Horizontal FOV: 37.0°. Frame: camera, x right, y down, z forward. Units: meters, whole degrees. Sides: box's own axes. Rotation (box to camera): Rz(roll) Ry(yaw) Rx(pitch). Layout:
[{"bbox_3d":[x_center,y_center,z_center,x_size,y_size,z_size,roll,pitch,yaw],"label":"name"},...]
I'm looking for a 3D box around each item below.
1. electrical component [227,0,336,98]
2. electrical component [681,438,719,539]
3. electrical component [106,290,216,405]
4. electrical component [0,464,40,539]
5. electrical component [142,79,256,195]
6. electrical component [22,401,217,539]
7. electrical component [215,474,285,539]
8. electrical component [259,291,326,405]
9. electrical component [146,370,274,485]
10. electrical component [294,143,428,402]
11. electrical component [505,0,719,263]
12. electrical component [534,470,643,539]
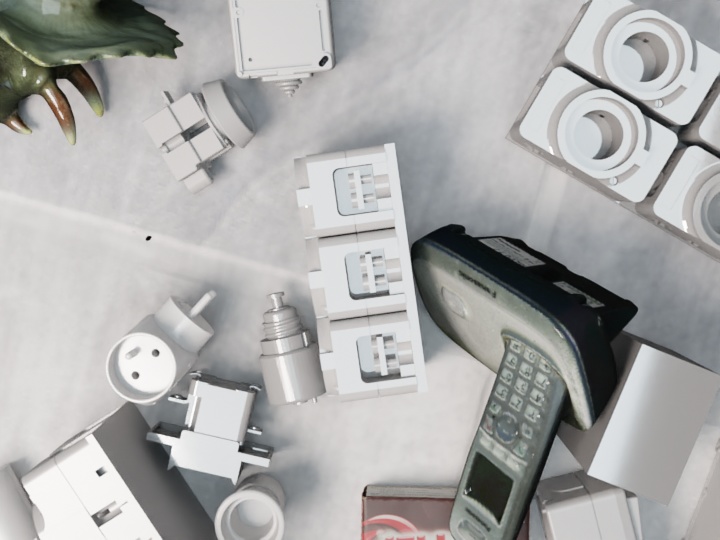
[{"bbox_3d":[-0.049,-0.159,0.685,0.062,0.061,0.096,-5,101,1],"label":"electrical component"},{"bbox_3d":[0.262,0.155,0.702,0.061,0.061,0.096,19,94,-1],"label":"electrical component"},{"bbox_3d":[-0.121,0.043,0.689,0.043,0.077,0.079,42,93,-2],"label":"electrical component"},{"bbox_3d":[-0.235,0.175,0.716,0.043,0.043,0.081,-26,94,2],"label":"electrical component"},{"bbox_3d":[-0.101,-0.091,0.695,0.055,0.048,0.066,-30,93,10],"label":"electrical component"},{"bbox_3d":[-0.131,0.185,0.685,0.060,0.105,0.186,-33,93,3],"label":"electrical component"},{"bbox_3d":[-0.068,0.157,0.702,0.044,0.065,0.044,0,93,0],"label":"electrical component"},{"bbox_3d":[-0.047,0.053,0.707,0.040,0.040,0.078,-13,94,1],"label":"electrical component"},{"bbox_3d":[-0.095,0.102,0.711,0.081,0.042,0.063,13,93,-1],"label":"electrical component"},{"bbox_3d":[0.000,0.000,0.678,0.062,0.089,0.150,-8,94,1],"label":"electrical component"},{"bbox_3d":[0.203,-0.085,0.686,0.186,0.060,0.105,30,94,-2],"label":"electrical component"},{"bbox_3d":[0.155,0.184,0.705,0.061,0.061,0.096,-15,94,2],"label":"electrical component"}]
